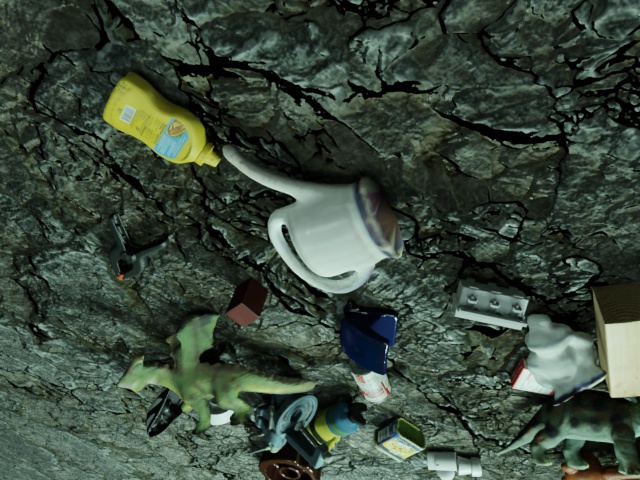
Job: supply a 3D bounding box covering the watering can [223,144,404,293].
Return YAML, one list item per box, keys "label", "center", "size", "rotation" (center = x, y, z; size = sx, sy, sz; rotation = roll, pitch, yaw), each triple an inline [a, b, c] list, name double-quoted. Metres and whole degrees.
- label: "watering can"
  center: [0.003, -0.043, 0.862]
  size: [0.223, 0.106, 0.342]
  rotation: [-19, 121, 23]

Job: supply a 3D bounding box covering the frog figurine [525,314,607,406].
- label: "frog figurine"
  center: [0.451, 0.211, 0.991]
  size: [0.161, 0.124, 0.135]
  rotation: [55, 136, 14]

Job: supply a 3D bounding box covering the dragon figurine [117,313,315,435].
- label: "dragon figurine"
  center: [-0.237, 0.277, 1.138]
  size: [0.410, 0.123, 0.240]
  rotation: [-17, 102, -1]
